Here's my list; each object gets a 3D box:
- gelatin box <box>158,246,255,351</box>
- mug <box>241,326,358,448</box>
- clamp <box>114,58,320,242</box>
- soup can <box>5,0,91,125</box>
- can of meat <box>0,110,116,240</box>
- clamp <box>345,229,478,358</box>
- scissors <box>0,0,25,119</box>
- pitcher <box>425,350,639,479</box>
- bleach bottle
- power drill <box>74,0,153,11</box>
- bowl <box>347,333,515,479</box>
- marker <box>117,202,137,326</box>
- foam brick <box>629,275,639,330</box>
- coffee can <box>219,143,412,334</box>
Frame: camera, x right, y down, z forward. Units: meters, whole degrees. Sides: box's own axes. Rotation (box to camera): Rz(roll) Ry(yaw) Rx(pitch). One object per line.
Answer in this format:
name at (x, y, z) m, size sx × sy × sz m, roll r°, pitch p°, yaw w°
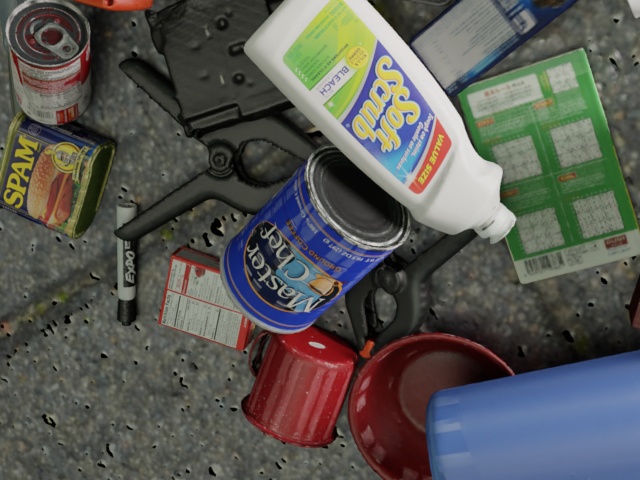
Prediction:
gelatin box at (-0.101, 0.054, 0.992) m, size 0.089 × 0.030 × 0.073 m, roll 17°, pitch 112°, yaw 10°
mug at (-0.022, 0.122, 0.968) m, size 0.117 × 0.093 × 0.081 m, roll 35°, pitch 112°, yaw 42°
clamp at (-0.089, -0.082, 0.942) m, size 0.210 × 0.036 × 0.164 m, roll -1°, pitch 100°, yaw 12°
soup can at (-0.231, -0.151, 0.915) m, size 0.068 × 0.068 × 0.102 m, roll 32°, pitch 155°, yaw 4°
can of meat at (-0.244, -0.061, 0.982) m, size 0.084 × 0.057 × 0.102 m, roll 23°, pitch 111°, yaw 5°
clamp at (0.075, 0.028, 0.926) m, size 0.120 × 0.039 × 0.171 m, roll 18°, pitch 115°, yaw 30°
scissors at (-0.262, -0.190, 0.968) m, size 0.096 × 0.016 × 0.202 m, roll -8°, pitch 105°, yaw 18°
pitcher at (0.213, 0.166, 0.841) m, size 0.243 × 0.145 × 0.149 m, roll -10°, pitch 71°, yaw 12°
bleach bottle at (0.062, -0.097, 0.835) m, size 0.250 × 0.068 × 0.102 m, roll 43°, pitch 96°, yaw -9°
power drill at (-0.168, -0.286, 0.865) m, size 0.185 × 0.057 × 0.188 m, roll 21°, pitch 113°, yaw 34°
bowl at (0.109, 0.149, 0.950) m, size 0.162 × 0.055 × 0.162 m, roll 5°, pitch 108°, yaw 14°
marker at (-0.183, 0.025, 1.011) m, size 0.020 × 0.020 × 0.121 m, roll 8°, pitch 109°, yaw 13°
foam brick at (0.288, 0.036, 0.866) m, size 0.051 × 0.053 × 0.078 m, roll 16°, pitch 111°, yaw 10°
coffee can at (-0.006, 0.001, 0.888) m, size 0.103 × 0.102 × 0.141 m, roll 45°, pitch 131°, yaw -1°
